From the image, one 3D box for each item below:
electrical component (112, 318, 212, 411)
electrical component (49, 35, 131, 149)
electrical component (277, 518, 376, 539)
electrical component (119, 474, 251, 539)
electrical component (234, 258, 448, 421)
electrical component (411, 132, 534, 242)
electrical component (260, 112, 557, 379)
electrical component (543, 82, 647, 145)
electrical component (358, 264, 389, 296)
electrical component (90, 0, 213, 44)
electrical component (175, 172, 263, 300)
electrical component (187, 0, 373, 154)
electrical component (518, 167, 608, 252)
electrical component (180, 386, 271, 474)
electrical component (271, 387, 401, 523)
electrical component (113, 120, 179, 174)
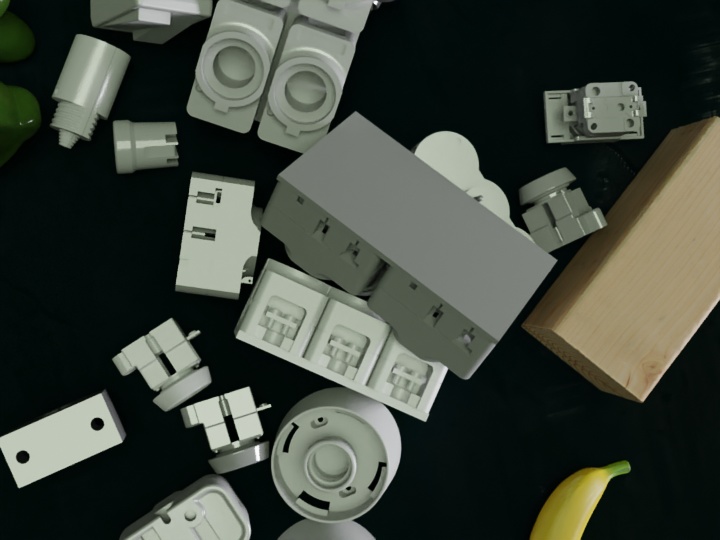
[{"bbox_3d":[-0.144,0.073,0.813,0.066,0.048,0.055,-33,86,-7],"label":"electrical component"},{"bbox_3d":[-0.207,-0.130,0.807,0.043,0.043,0.081,21,87,-7],"label":"electrical component"},{"bbox_3d":[-0.023,0.248,0.830,0.099,0.064,0.099,-3,103,-12],"label":"electrical component"},{"bbox_3d":[-0.132,0.198,0.805,0.095,0.059,0.053,-33,94,-7],"label":"electrical component"},{"bbox_3d":[-0.013,0.050,0.808,0.150,0.089,0.061,25,87,-7],"label":"electrical component"},{"bbox_3d":[0.090,-0.045,0.831,0.052,0.074,0.138,-34,94,-7],"label":"electrical component"},{"bbox_3d":[0.033,-0.017,0.777,0.186,0.060,0.105,37,45,7],"label":"electrical component"},{"bbox_3d":[0.190,-0.125,0.852,0.081,0.064,0.042,-4,89,-8],"label":"electrical component"},{"bbox_3d":[0.000,0.000,0.832,0.040,0.046,0.040,0,89,-8],"label":"electrical component"},{"bbox_3d":[-0.158,-0.204,0.793,0.062,0.096,0.061,-1,90,-37],"label":"electrical component"},{"bbox_3d":[-0.105,-0.024,0.816,0.056,0.050,0.089,8,88,-8],"label":"electrical component"},{"bbox_3d":[-0.049,-0.188,0.785,0.105,0.060,0.186,18,110,-6],"label":"electrical component"},{"bbox_3d":[0.156,-0.047,0.850,0.048,0.066,0.055,-21,84,-52],"label":"electrical component"},{"bbox_3d":[-0.097,0.122,0.819,0.066,0.048,0.055,-17,84,-8],"label":"electrical component"},{"bbox_3d":[-0.019,0.144,0.831,0.099,0.064,0.099,0,94,5],"label":"electrical component"},{"bbox_3d":[-0.163,-0.094,0.815,0.046,0.040,0.040,-5,90,-13],"label":"electrical component"}]
